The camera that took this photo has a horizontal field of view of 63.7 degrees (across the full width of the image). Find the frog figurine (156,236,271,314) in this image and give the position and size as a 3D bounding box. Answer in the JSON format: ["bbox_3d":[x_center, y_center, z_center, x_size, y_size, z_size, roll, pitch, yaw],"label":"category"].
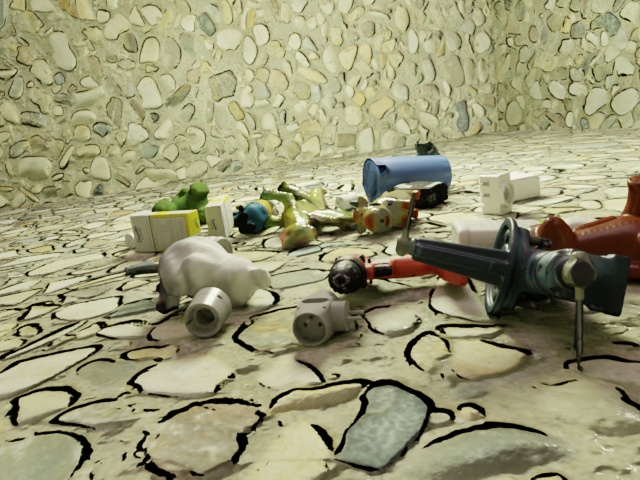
[{"bbox_3d":[-0.161,0.046,0.785,0.158,0.124,0.137,-14,-11,25],"label":"frog figurine"}]

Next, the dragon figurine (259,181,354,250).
[{"bbox_3d":[0.004,-0.063,1.253,0.244,0.120,0.415,18,26,25],"label":"dragon figurine"}]
